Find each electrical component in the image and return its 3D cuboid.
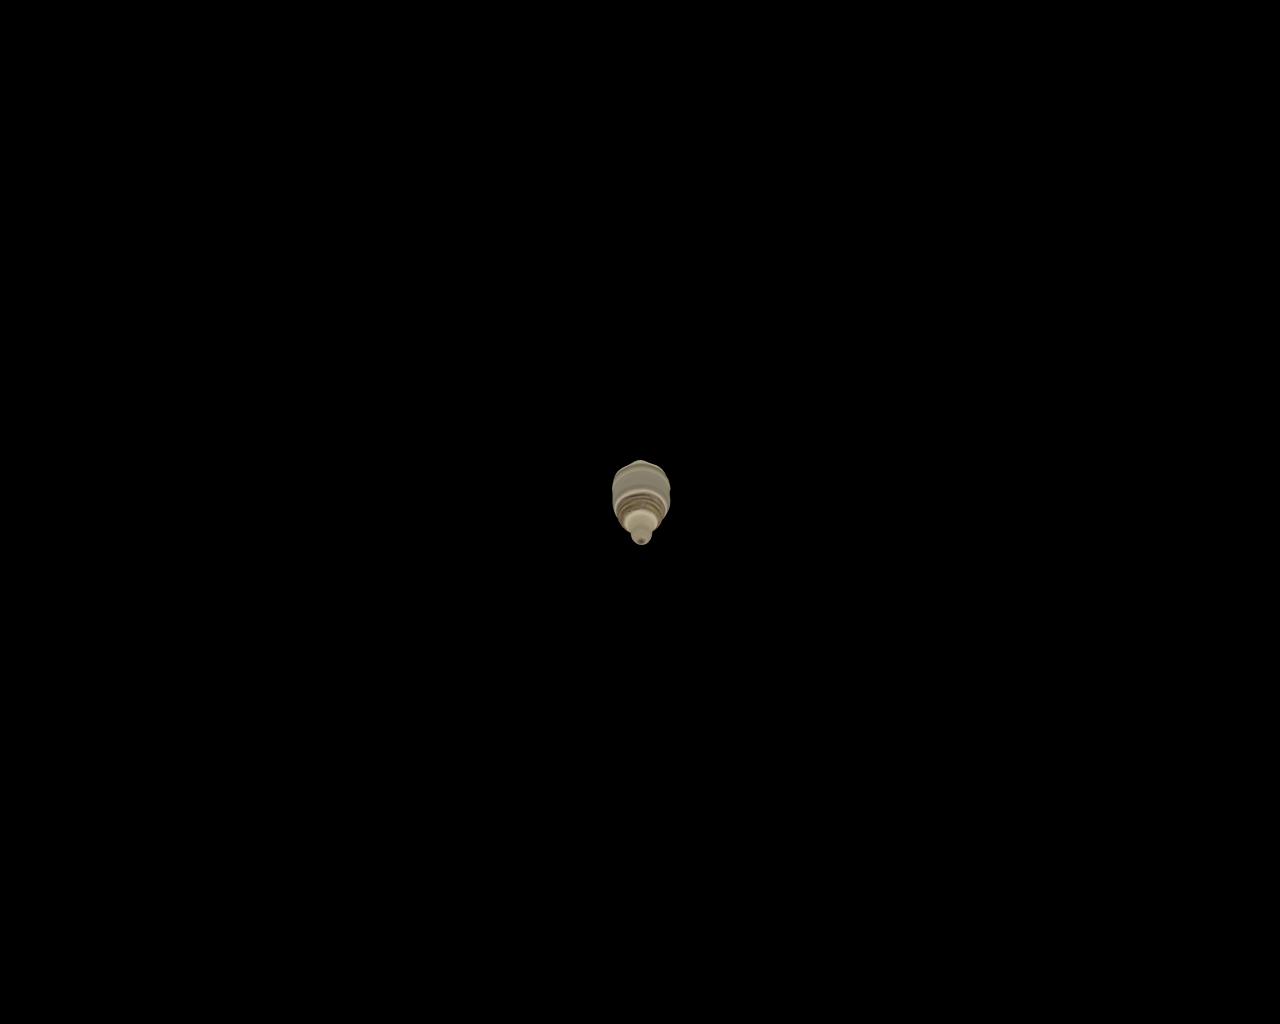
[{"bbox_3d":[0.001,-0.003,0.650,0.035,0.035,0.061,0,41,0],"label":"electrical component"}]
